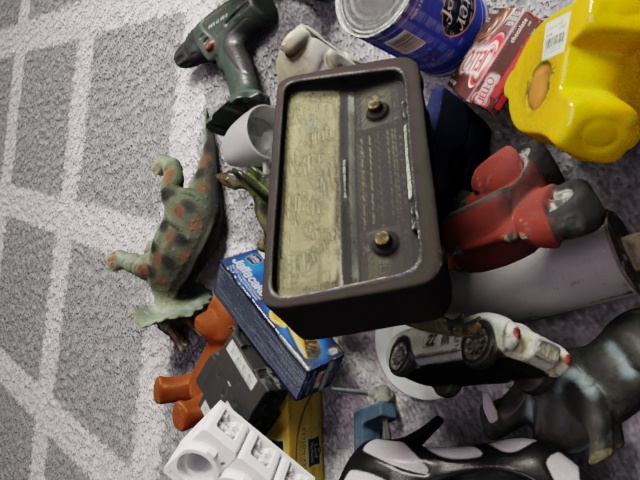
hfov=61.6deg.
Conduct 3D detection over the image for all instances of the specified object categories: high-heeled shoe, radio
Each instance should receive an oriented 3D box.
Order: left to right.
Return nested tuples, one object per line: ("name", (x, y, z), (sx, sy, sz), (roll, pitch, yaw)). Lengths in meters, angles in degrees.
("radio", (0.031, -0.041, 0.443), (0.131, 0.073, 0.229), (-8, 60, 14))
("high-heeled shoe", (0.132, 0.230, 0.445), (0.249, 0.145, 0.086), (18, 128, 46))

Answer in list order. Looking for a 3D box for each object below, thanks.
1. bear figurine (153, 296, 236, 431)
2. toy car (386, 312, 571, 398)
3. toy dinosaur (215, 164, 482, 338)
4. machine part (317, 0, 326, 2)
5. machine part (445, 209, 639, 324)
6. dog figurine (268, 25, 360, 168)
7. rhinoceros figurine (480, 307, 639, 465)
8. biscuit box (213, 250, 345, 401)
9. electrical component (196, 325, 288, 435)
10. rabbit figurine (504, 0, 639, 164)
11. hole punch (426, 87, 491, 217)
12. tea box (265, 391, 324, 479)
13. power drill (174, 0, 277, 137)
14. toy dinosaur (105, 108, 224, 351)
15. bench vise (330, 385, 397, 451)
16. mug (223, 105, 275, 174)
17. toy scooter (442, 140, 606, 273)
("bear figurine", (-0.164, 0.164, 0.804), (0.120, 0.132, 0.195), (26, 111, 48))
("toy car", (0.133, 0.107, 0.496), (0.202, 0.073, 0.056), (-33, 33, 59))
("toy dinosaur", (-0.001, -0.002, 0.601), (0.105, 0.198, 0.472), (-43, 48, -14))
("machine part", (-0.080, -0.407, 0.713), (0.201, 0.201, 0.087), (37, 109, 39))
("machine part", (0.199, 0.036, 0.503), (0.243, 0.079, 0.079), (-26, 70, 40))
("dog figurine", (-0.025, -0.152, 0.670), (0.190, 0.172, 0.121), (-52, 44, 19))
("rhinoceros figurine", (0.226, 0.134, 0.473), (0.190, 0.073, 0.112), (-46, 60, 31))
("biscuit box", (-0.058, 0.099, 0.676), (0.203, 0.059, 0.062), (46, 134, 31))
("electrical component", (-0.103, 0.194, 0.699), (0.134, 0.058, 0.115), (-57, 49, 23))
("rabbit figurine", (0.248, -0.110, 0.431), (0.162, 0.173, 0.121), (142, 131, -87))
("hole punch", (0.119, -0.083, 0.557), (0.092, 0.142, 0.116), (-15, 66, 38))
("tea box", (-0.051, 0.282, 0.728), (0.098, 0.068, 0.169), (-10, 79, 43))
("power drill", (-0.152, -0.273, 0.864), (0.232, 0.086, 0.207), (-25, 63, 37))
("toy dinosaur", (-0.222, -0.006, 0.885), (0.192, 0.131, 0.404), (30, 103, 28))
("bench vise", (0.063, 0.287, 0.594), (0.223, 0.129, 0.241), (-43, 39, 44))
("mug", (-0.098, -0.133, 0.802), (0.107, 0.081, 0.109), (-10, 87, 53))
("toy scooter", (0.158, -0.024, 0.480), (0.135, 0.184, 0.075), (-31, 104, 18))
